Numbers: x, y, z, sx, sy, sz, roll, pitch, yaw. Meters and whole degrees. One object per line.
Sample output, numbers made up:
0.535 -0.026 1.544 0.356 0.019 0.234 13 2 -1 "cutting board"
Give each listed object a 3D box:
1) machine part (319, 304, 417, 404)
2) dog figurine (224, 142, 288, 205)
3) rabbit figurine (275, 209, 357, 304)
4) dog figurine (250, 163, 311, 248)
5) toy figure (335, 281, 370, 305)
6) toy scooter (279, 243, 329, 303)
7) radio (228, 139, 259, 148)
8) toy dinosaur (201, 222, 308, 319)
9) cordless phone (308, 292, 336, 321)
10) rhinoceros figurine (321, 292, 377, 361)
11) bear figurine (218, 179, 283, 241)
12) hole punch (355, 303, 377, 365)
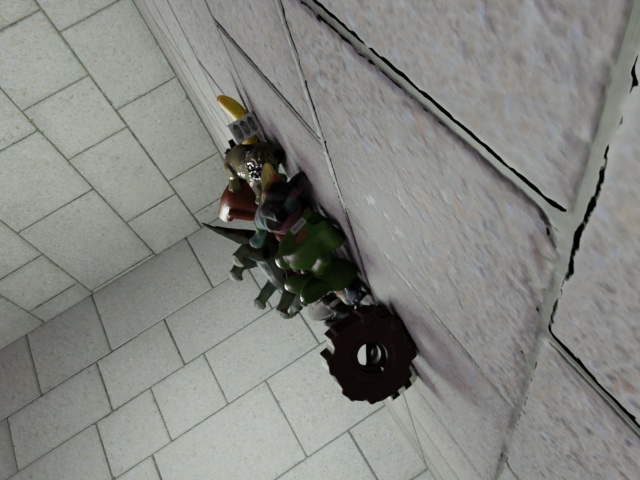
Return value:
0.090 0.212 0.988 0.179 0.179 0.056 59 171 -13 "machine part"
-0.154 -0.180 1.176 0.172 0.121 0.190 26 162 9 "dog figurine"
0.005 0.052 1.060 0.170 0.159 0.121 44 172 -32 "rabbit figurine"
-0.074 -0.081 1.112 0.109 0.191 0.219 19 138 5 "dog figurine"
0.062 0.106 1.177 0.155 0.064 0.057 -127 28 -70 "toy figure"
-0.030 0.084 1.212 0.184 0.075 0.135 39 144 45 "toy scooter"
-0.169 -0.188 1.443 0.131 0.073 0.229 56 173 13 "radio"
-0.122 0.060 1.381 0.131 0.192 0.404 -4 127 42 "toy dinosaur"
0.013 0.112 1.298 0.184 0.089 0.146 88 -175 -70 "cordless phone"
0.078 0.199 1.220 0.190 0.112 0.073 39 -171 5 "rhinoceros figurine"
-0.141 -0.072 1.308 0.196 0.120 0.132 29 164 -2 "bear figurine"
0.120 0.187 1.085 0.142 0.092 0.115 167 98 -86 "hole punch"
